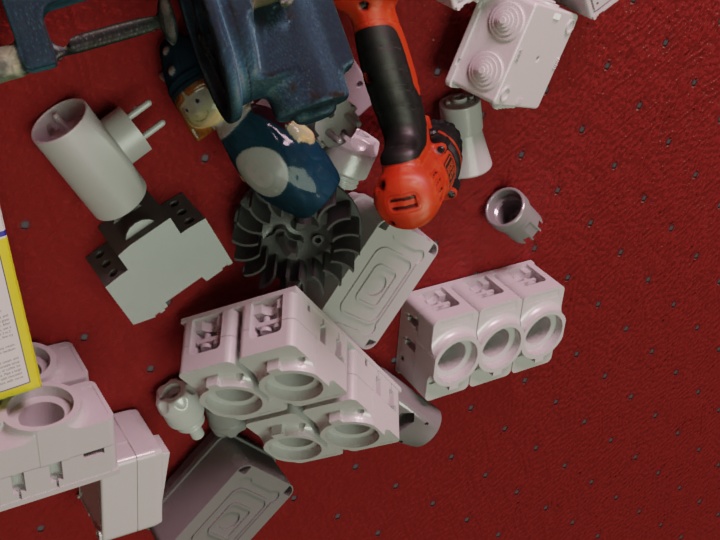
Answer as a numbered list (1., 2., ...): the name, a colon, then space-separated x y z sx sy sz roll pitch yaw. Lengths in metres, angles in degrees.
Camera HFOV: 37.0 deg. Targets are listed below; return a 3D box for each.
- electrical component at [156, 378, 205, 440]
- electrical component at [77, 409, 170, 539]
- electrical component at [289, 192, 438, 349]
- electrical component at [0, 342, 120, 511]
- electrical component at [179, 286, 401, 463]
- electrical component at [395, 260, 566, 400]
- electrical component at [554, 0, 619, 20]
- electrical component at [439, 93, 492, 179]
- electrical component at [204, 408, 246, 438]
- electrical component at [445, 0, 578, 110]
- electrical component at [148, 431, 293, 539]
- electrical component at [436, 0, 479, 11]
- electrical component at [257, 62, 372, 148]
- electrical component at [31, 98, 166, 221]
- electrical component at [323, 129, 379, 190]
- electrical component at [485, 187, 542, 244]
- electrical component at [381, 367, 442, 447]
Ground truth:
1. electrical component: -0.146 0.120 0.898 0.035 0.035 0.061 -32 134 -13
2. electrical component: -0.194 0.171 0.880 0.061 0.062 0.096 -12 125 -29
3. electrical component: 0.000 0.000 0.905 0.078 0.057 0.113 25 103 -42
4. electrical component: -0.278 0.117 0.755 0.186 0.105 0.060 -14 126 -27
5. electrical component: -0.053 0.096 0.886 0.105 0.060 0.186 -16 143 22
6. electrical component: 0.116 0.058 1.020 0.150 0.062 0.089 -14 126 -27
7. electrical component: 0.178 -0.260 0.854 0.062 0.061 0.096 -38 133 -8
8. electrical component: 0.086 -0.115 0.901 0.044 0.044 0.065 -23 124 -21
9. electrical component: -0.116 0.111 0.914 0.035 0.035 0.061 -25 128 -20
10. electrical component: 0.123 -0.177 0.860 0.100 0.048 0.099 -9 126 -56
11. electrical component: -0.126 0.203 0.948 0.113 0.057 0.078 -48 135 3
12. electrical component: 0.070 -0.241 0.791 0.062 0.061 0.096 -34 133 -12
13. electrical component: -0.026 -0.115 0.798 0.083 0.076 0.047 -42 134 -5
14. electrical component: -0.171 -0.086 0.738 0.079 0.044 0.077 -38 133 -8
15. electrical component: -0.014 -0.081 0.851 0.043 0.043 0.062 9 113 -39
16. electrical component: 0.142 -0.049 0.985 0.040 0.040 0.046 -51 140 4
17. electrical component: 0.023 0.139 1.017 0.079 0.043 0.077 -38 120 25
